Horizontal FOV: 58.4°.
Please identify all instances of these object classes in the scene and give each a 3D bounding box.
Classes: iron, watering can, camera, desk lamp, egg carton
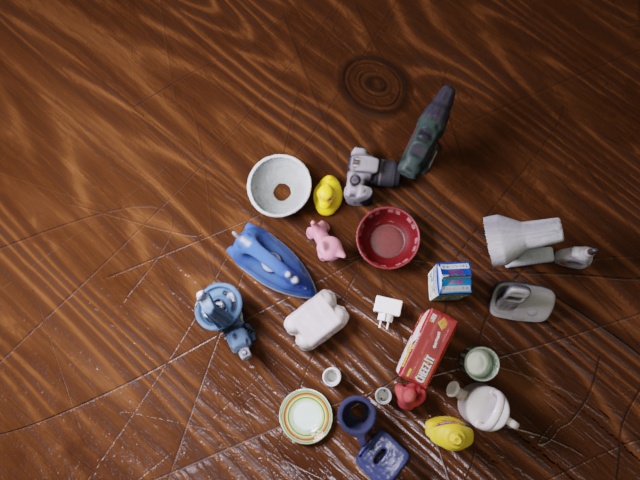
[{"bbox_3d":[-0.114,0.059,1.417,0.258,0.141,0.119,35,84,9],"label":"iron"},{"bbox_3d":[0.370,0.382,1.303,0.172,0.194,0.101,7,81,5],"label":"watering can"},{"bbox_3d":[0.136,-0.161,1.460,0.136,0.101,0.143,8,81,5],"label":"camera"},{"bbox_3d":[0.473,-0.001,1.353,0.203,0.213,0.118,-8,79,2],"label":"desk lamp"},{"bbox_3d":[-0.008,0.201,1.422,0.150,0.069,0.107,-38,80,-3],"label":"egg carton"}]

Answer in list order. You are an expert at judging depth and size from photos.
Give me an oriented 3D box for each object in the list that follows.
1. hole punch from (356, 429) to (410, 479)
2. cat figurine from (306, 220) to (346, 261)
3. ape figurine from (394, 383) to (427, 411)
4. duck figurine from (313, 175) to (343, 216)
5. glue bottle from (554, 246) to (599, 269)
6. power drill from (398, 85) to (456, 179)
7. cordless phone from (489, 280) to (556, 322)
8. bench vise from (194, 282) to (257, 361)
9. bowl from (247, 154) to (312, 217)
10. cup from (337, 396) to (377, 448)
[{"bbox_3d":[0.145,0.514,1.347,0.101,0.091,0.109,39,85,9],"label":"hole punch"},{"bbox_3d":[0.013,0.005,1.430,0.067,0.118,0.128,-31,79,-2],"label":"cat figurine"},{"bbox_3d":[0.213,0.372,1.367,0.077,0.092,0.076,32,84,9],"label":"ape figurine"},{"bbox_3d":[0.019,-0.120,1.468,0.077,0.086,0.104,10,81,6],"label":"duck figurine"},{"bbox_3d":[0.618,0.037,1.358,0.078,0.173,0.037,11,81,6],"label":"glue bottle"},{"bbox_3d":[0.259,-0.247,1.412,0.075,0.208,0.230,25,83,8],"label":"power drill"},{"bbox_3d":[0.484,0.140,1.342,0.147,0.185,0.094,5,80,5],"label":"cordless phone"},{"bbox_3d":[-0.219,0.182,1.363,0.207,0.220,0.121,41,85,9],"label":"bench vise"},{"bbox_3d":[-0.101,-0.134,1.484,0.167,0.075,0.167,-1,80,4],"label":"bowl"},{"bbox_3d":[0.092,0.427,1.364,0.091,0.095,0.118,-13,79,2],"label":"cup"}]
